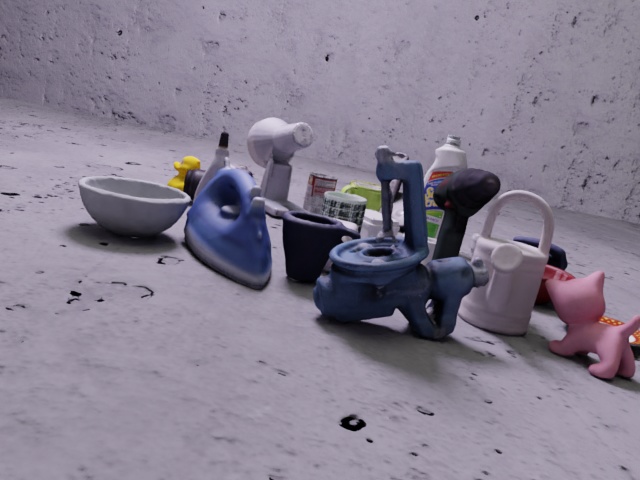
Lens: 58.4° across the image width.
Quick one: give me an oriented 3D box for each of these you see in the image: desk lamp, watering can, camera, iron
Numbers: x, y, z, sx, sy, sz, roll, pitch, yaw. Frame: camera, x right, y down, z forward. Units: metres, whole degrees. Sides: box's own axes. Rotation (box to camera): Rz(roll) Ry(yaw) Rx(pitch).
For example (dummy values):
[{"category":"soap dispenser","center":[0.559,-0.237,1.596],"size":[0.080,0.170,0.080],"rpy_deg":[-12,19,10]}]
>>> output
[{"category":"desk lamp","center":[-0.088,-0.174,1.332],"size":[0.118,0.213,0.202],"rpy_deg":[3,15,-35]},{"category":"watering can","center":[0.266,0.028,0.799],"size":[0.101,0.194,0.173],"rpy_deg":[11,12,-1]},{"category":"camera","center":[-0.218,-0.123,1.241],"size":[0.137,0.101,0.143],"rpy_deg":[11,12,-5]},{"category":"iron","center":[-0.119,-0.037,0.853],"size":[0.119,0.141,0.257],"rpy_deg":[5,14,-28]}]

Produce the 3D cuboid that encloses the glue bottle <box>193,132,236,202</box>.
[{"category":"glue bottle","center":[-0.187,-0.114,1.061],"size":[0.078,0.173,0.037],"rpy_deg":[13,12,5]}]

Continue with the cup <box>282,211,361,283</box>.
[{"category":"cup","center":[-0.004,0.016,0.835],"size":[0.117,0.095,0.092],"rpy_deg":[14,12,9]}]

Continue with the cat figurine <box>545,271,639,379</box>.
[{"category":"cat figurine","center":[0.349,0.099,0.736],"size":[0.067,0.118,0.127],"rpy_deg":[4,15,-33]}]

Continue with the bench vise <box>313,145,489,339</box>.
[{"category":"bench vise","center":[0.107,0.002,0.708],"size":[0.208,0.220,0.121],"rpy_deg":[5,14,-28]}]

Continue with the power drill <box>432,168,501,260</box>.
[{"category":"power drill","center":[0.223,-0.018,0.932],"size":[0.075,0.208,0.229],"rpy_deg":[11,12,-4]}]

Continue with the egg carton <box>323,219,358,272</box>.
[{"category":"egg carton","center":[0.009,0.003,0.962],"size":[0.107,0.069,0.150],"rpy_deg":[13,12,7]}]

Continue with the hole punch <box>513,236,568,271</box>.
[{"category":"hole punch","center":[0.437,0.039,1.152],"size":[0.108,0.091,0.101],"rpy_deg":[19,14,30]}]

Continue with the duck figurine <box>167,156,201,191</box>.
[{"category":"duck figurine","center":[-0.296,-0.149,1.321],"size":[0.104,0.086,0.078],"rpy_deg":[15,13,13]}]

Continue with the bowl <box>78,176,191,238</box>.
[{"category":"bowl","center":[-0.291,-0.047,0.893],"size":[0.167,0.075,0.167],"rpy_deg":[11,12,-2]}]

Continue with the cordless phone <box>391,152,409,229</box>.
[{"category":"cordless phone","center":[0.207,-0.122,1.439],"size":[0.094,0.185,0.147],"rpy_deg":[-1,18,-46]}]
